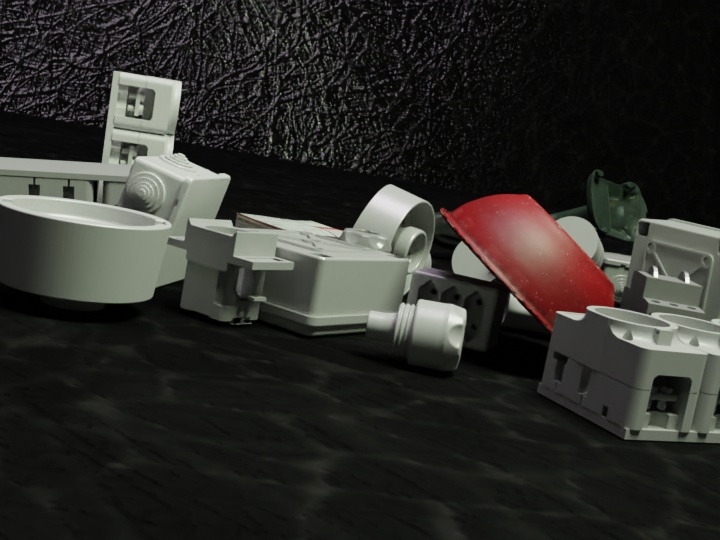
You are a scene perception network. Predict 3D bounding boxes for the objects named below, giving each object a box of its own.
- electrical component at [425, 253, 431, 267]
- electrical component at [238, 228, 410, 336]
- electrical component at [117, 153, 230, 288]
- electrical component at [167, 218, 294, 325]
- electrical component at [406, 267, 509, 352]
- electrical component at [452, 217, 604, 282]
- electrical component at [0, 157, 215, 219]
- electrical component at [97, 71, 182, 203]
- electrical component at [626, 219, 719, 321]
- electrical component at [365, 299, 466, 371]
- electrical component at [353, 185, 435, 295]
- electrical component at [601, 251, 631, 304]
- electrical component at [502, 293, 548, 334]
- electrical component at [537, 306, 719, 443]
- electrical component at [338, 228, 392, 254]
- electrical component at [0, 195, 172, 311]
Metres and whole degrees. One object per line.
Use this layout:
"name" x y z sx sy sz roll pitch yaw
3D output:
"electrical component" 0.031 -0.007 1.014 0.078 0.040 0.040 5 10 -34
"electrical component" -0.039 0.006 0.779 0.109 0.056 0.109 16 9 36
"electrical component" -0.147 -0.039 0.810 0.048 0.099 0.100 25 10 8
"electrical component" -0.090 0.001 0.721 0.081 0.063 0.042 16 8 35
"electrical component" 0.077 0.027 0.809 0.066 0.047 0.077 13 8 18
"electrical component" 0.152 -0.017 1.000 0.138 0.052 0.074 -11 -23 18
"electrical component" -0.219 -0.055 0.901 0.186 0.060 0.105 2 10 -12
"electrical component" -0.210 -0.107 1.011 0.062 0.150 0.089 8 9 -14
"electrical component" 0.293 0.016 0.948 0.056 0.108 0.109 1 12 -35
"electrical component" 0.035 0.040 0.686 0.062 0.043 0.043 10 8 6
"electrical component" 0.021 -0.024 0.932 0.064 0.099 0.099 21 12 25
"electrical component" 0.300 0.012 1.194 0.100 0.048 0.099 10 8 -1
"electrical component" 0.159 0.023 0.878 0.077 0.044 0.079 10 -30 -6
"electrical component" 0.201 0.063 0.667 0.150 0.061 0.089 6 9 -26
"electrical component" 0.000 0.000 0.847 0.043 0.062 0.043 10 8 -1
"electrical component" -0.178 -0.008 0.679 0.108 0.060 0.108 10 8 -1
